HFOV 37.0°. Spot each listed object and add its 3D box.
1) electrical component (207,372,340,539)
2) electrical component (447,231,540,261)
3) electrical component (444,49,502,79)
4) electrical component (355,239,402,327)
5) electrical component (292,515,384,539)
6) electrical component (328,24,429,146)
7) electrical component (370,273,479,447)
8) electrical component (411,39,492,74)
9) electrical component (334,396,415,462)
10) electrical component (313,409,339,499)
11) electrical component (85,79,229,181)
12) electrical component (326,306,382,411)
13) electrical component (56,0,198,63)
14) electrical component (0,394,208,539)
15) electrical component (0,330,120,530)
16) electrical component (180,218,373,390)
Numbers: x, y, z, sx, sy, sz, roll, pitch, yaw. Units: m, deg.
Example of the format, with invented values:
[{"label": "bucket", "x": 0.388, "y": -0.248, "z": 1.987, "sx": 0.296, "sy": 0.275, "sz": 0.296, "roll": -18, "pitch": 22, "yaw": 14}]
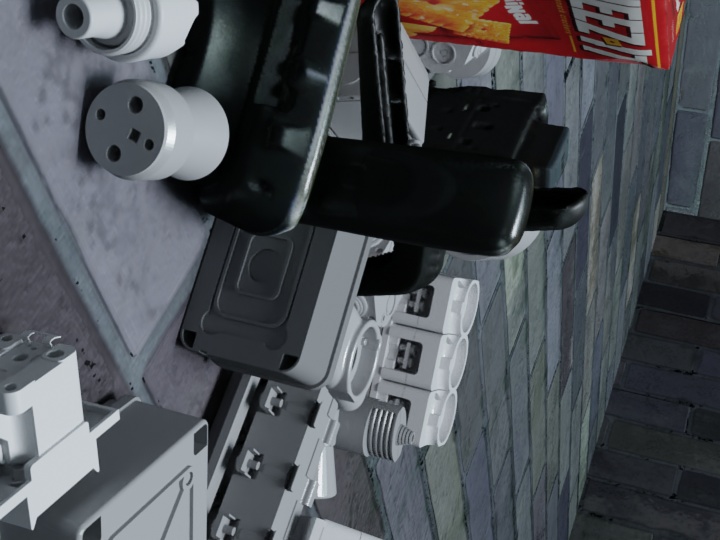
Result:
[{"label": "electrical component", "x": -0.062, "y": 0.124, "z": 0.656, "sx": 0.078, "sy": 0.063, "sz": 0.121, "roll": 63, "pitch": 43, "yaw": -61}, {"label": "electrical component", "x": 0.104, "y": -0.059, "z": 0.951, "sx": 0.060, "sy": 0.108, "sz": 0.108, "roll": -14, "pitch": 115, "yaw": -62}, {"label": "electrical component", "x": 0.088, "y": -0.225, "z": 0.879, "sx": 0.074, "sy": 0.052, "sz": 0.138, "roll": -29, "pitch": 128, "yaw": -65}, {"label": "electrical component", "x": 0.000, "y": 0.000, "z": 0.771, "sx": 0.080, "sy": 0.051, "sz": 0.080, "roll": 12, "pitch": 90, "yaw": -71}, {"label": "electrical component", "x": -0.027, "y": 0.213, "z": 0.707, "sx": 0.150, "sy": 0.062, "sz": 0.089, "roll": 138, "pitch": -28, "yaw": -73}, {"label": "electrical component", "x": 0.007, "y": -0.118, "z": 0.696, "sx": 0.096, "sy": 0.062, "sz": 0.061, "roll": 42, "pitch": 51, "yaw": -68}, {"label": "electrical component", "x": 0.059, "y": 0.077, "z": 0.966, "sx": 0.089, "sy": 0.062, "sz": 0.150, "roll": 6, "pitch": 96, "yaw": -71}, {"label": "electrical component", "x": 0.065, "y": -0.189, "z": 0.798, "sx": 0.051, "sy": 0.080, "sz": 0.080, "roll": -45, "pitch": 143, "yaw": -48}, {"label": "electrical component", "x": 0.001, "y": 0.115, "z": 0.798, "sx": 0.043, "sy": 0.081, "sz": 0.043, "roll": 12, "pitch": 90, "yaw": -71}, {"label": "electrical component", "x": -0.035, "y": 0.126, "z": 0.766, "sx": 0.044, "sy": 0.044, "sz": 0.065, "roll": 4, "pitch": 93, "yaw": -70}, {"label": "electrical component", "x": -0.092, "y": -0.063, "z": 0.489, "sx": 0.055, "sy": 0.045, "sz": 0.045, "roll": -13, "pitch": 114, "yaw": -68}, {"label": "electrical component", "x": -0.024, "y": 0.055, "z": 0.726, "sx": 0.095, "sy": 0.059, "sz": 0.053, "roll": 64, "pitch": 42, "yaw": -60}, {"label": "electrical component", "x": -0.099, "y": -0.107, "z": 0.445, "sx": 0.062, "sy": 0.043, "sz": 0.043, "roll": -35, "pitch": 134, "yaw": -61}, {"label": "electrical component", "x": -0.121, "y": 0.132, "z": 0.507, "sx": 0.109, "sy": 0.056, "sz": 0.108, "roll": -40, "pitch": 138, "yaw": -60}, {"label": "electrical component", "x": -0.140, "y": 0.062, "z": 0.437, "sx": 0.081, "sy": 0.042, "sz": 0.063, "roll": -45, "pitch": 138, "yaw": -58}, {"label": "electrical component", "x": -0.044, "y": 0.005, "z": 0.613, "sx": 0.057, "sy": 0.078, "sz": 0.113, "roll": 40, "pitch": 63, "yaw": -65}]
